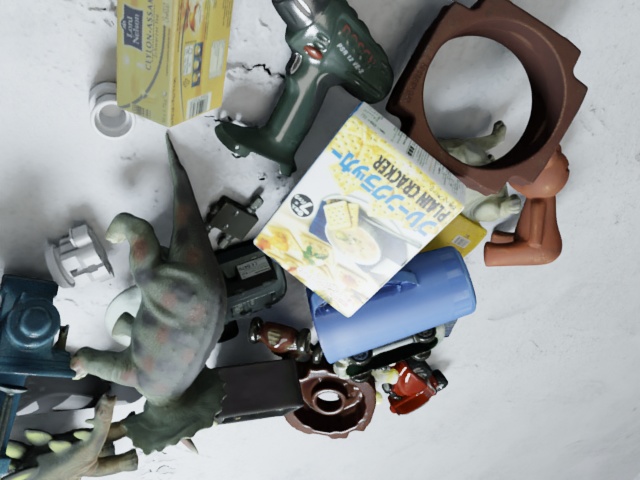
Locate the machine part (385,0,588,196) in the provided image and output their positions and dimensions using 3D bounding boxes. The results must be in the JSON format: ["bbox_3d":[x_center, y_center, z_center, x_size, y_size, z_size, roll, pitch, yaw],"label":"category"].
[{"bbox_3d":[0.198,-0.172,0.659,0.201,0.087,0.201,28,96,-8],"label":"machine part"}]

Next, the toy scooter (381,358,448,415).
[{"bbox_3d":[0.180,0.302,1.103,0.135,0.075,0.183,-39,137,8],"label":"toy scooter"}]

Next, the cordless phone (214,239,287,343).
[{"bbox_3d":[-0.118,0.093,0.802,0.147,0.089,0.184,-20,143,-12],"label":"cordless phone"}]

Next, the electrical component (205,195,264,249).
[{"bbox_3d":[-0.120,-0.030,0.727,0.063,0.021,0.094,31,109,-39],"label":"electrical component"}]

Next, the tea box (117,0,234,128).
[{"bbox_3d":[-0.138,-0.207,0.518,0.098,0.068,0.169,-46,154,-55],"label":"tea box"}]

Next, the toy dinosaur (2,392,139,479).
[{"bbox_3d":[-0.417,0.362,0.829,0.198,0.105,0.471,15,128,-32],"label":"toy dinosaur"}]

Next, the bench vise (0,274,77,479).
[{"bbox_3d":[-0.355,0.155,0.611,0.224,0.240,0.128,-12,158,43],"label":"bench vise"}]

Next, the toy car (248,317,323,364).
[{"bbox_3d":[-0.048,0.162,0.831,0.089,0.053,0.202,8,162,10],"label":"toy car"}]

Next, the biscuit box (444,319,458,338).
[{"bbox_3d":[0.148,0.146,0.971,0.203,0.059,0.062,-3,129,-24],"label":"biscuit box"}]

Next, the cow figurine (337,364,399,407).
[{"bbox_3d":[0.097,0.242,1.022,0.098,0.068,0.167,13,119,-26],"label":"cow figurine"}]

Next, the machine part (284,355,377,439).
[{"bbox_3d":[0.018,0.283,0.979,0.179,0.056,0.179,2,119,4],"label":"machine part"}]

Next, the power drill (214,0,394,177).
[{"bbox_3d":[-0.036,-0.187,0.612,0.232,0.086,0.207,22,107,-40],"label":"power drill"}]

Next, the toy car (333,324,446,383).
[{"bbox_3d":[0.117,0.182,0.906,0.202,0.056,0.073,-16,139,-11],"label":"toy car"}]

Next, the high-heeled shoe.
[{"bbox_3d":[-0.384,0.214,0.784,0.249,0.086,0.145,-2,160,-3],"label":"high-heeled shoe"}]

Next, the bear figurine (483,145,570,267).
[{"bbox_3d":[0.336,-0.059,0.877,0.132,0.120,0.195,-1,107,27],"label":"bear figurine"}]

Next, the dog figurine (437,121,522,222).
[{"bbox_3d":[0.184,-0.083,0.792,0.191,0.121,0.172,-9,123,-3],"label":"dog figurine"}]

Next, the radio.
[{"bbox_3d":[-0.108,0.242,0.841,0.131,0.073,0.229,-5,158,-12],"label":"radio"}]

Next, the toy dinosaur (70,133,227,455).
[{"bbox_3d":[-0.176,0.094,0.652,0.192,0.131,0.404,23,109,12],"label":"toy dinosaur"}]
